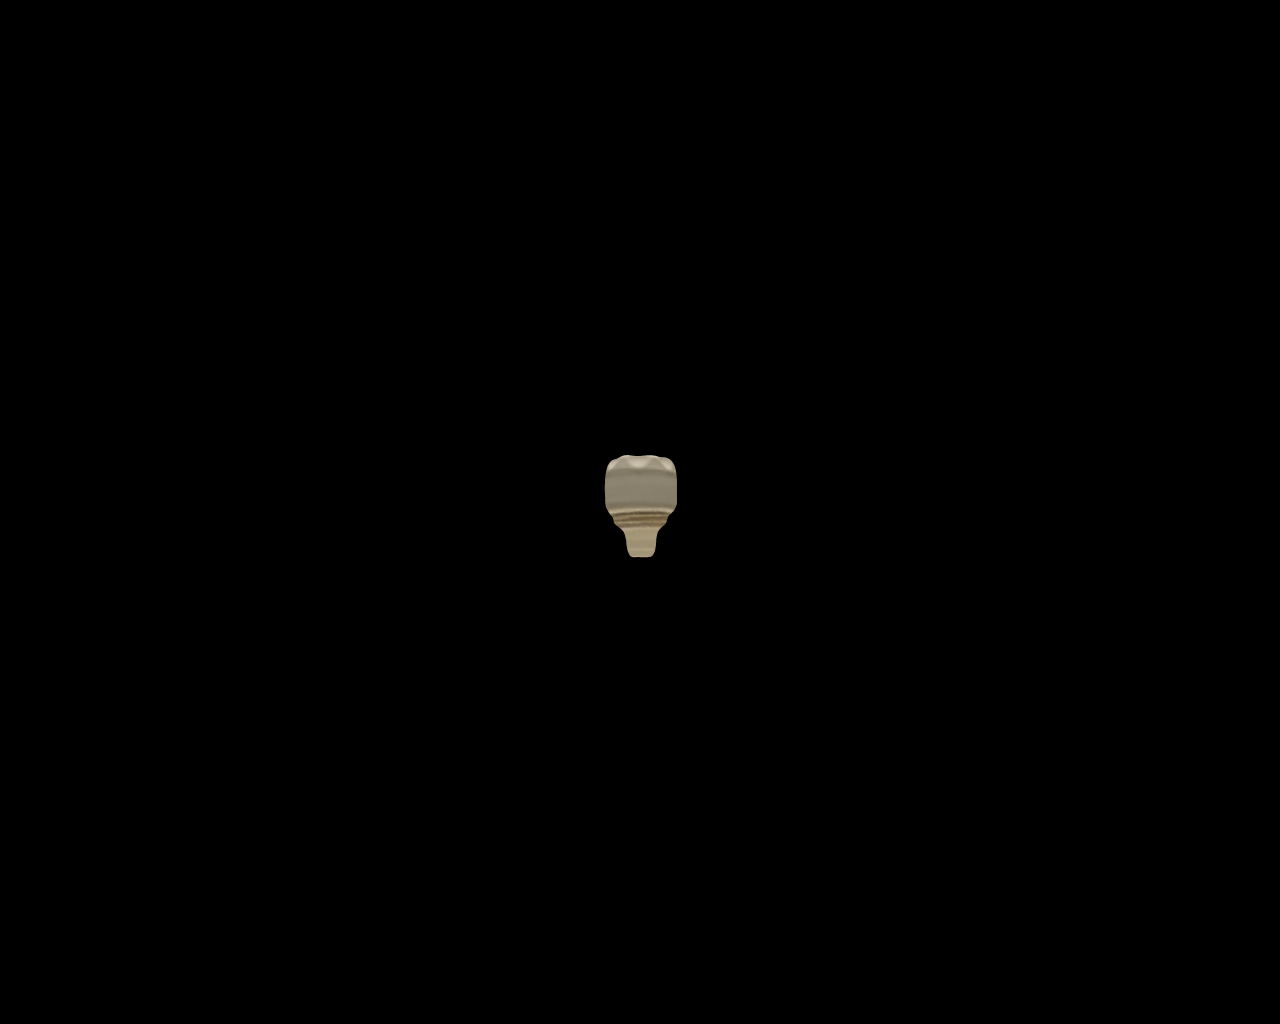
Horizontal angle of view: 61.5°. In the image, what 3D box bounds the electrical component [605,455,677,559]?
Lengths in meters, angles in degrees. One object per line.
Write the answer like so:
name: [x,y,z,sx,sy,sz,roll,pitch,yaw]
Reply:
electrical component: [0.001,-0.003,0.650,0.043,0.062,0.043,0,-4,0]
